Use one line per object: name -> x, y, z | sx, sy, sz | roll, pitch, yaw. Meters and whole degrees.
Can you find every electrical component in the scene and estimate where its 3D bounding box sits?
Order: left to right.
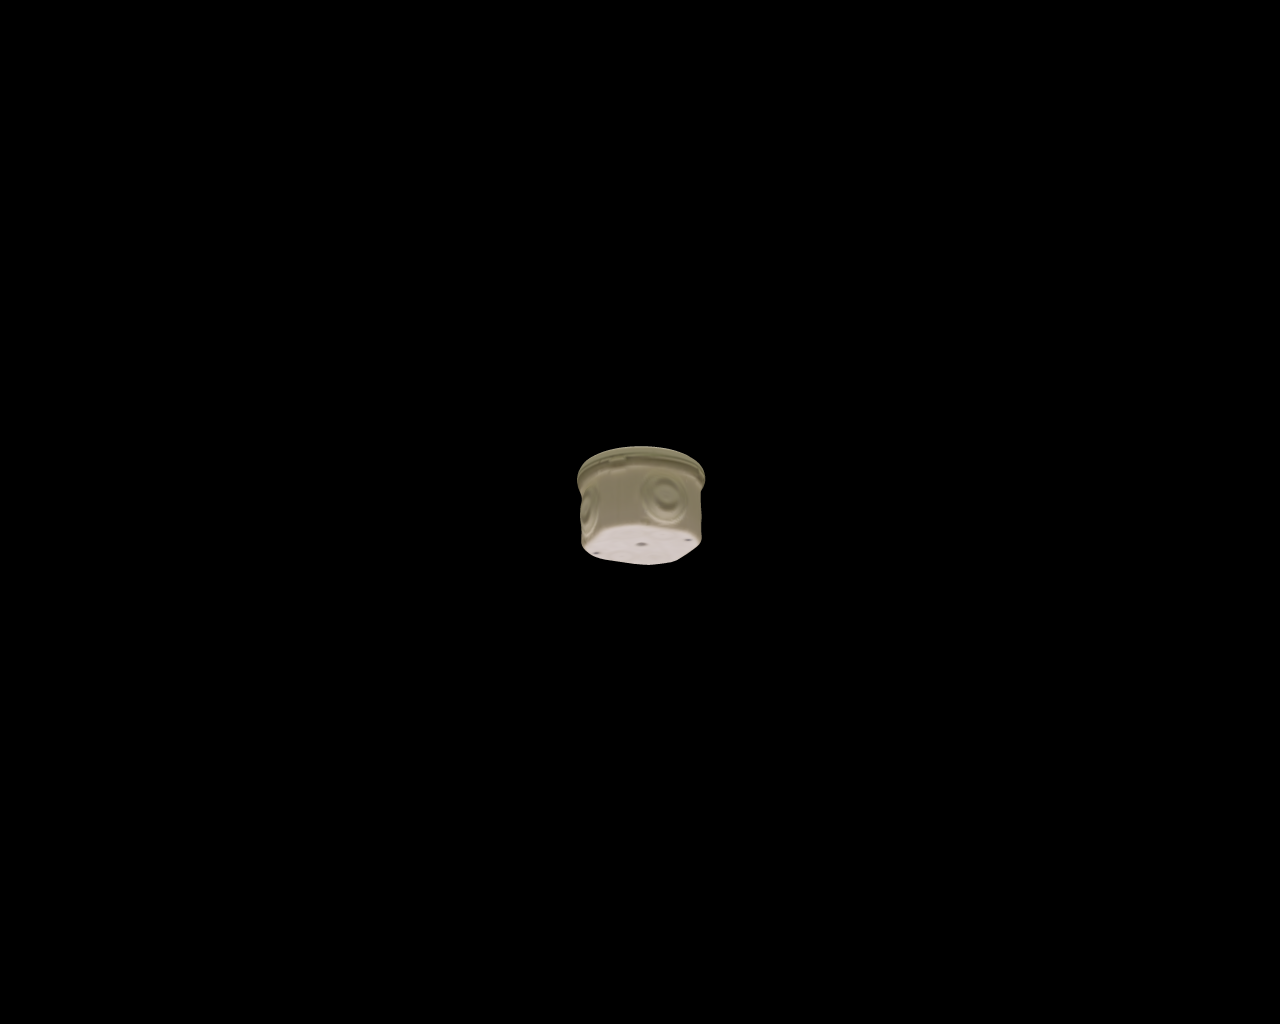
electrical component -> 0.001, -0.003, 0.650 | 0.080, 0.051, 0.080 | 0, -22, 0
